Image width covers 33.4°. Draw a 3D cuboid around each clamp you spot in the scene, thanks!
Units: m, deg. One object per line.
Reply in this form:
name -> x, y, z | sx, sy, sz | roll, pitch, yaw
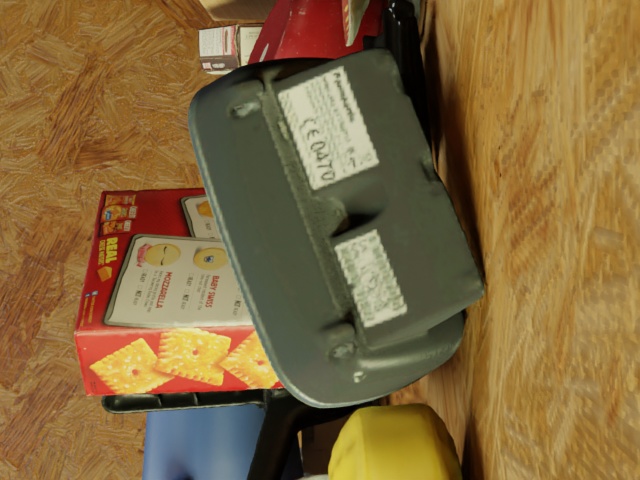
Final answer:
clamp -> -0.042, 0.108, 0.780 | 0.209, 0.165, 0.036 | -37, -37, -36

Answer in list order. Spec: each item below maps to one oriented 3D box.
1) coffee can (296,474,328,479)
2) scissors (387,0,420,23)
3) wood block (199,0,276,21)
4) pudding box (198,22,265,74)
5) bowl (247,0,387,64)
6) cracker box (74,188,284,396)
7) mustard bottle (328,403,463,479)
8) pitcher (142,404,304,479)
coffee can -> 0.004, 0.229, 0.689 | 0.140, 0.103, 0.103 | 91, 177, -51
scissors -> 0.042, -0.198, 0.527 | 0.096, 0.016, 0.202 | -97, 6, -63
wood block -> -0.056, -0.238, 0.845 | 0.206, 0.091, 0.090 | -14, -75, -87
pudding box -> -0.031, -0.155, 0.855 | 0.090, 0.113, 0.039 | -165, 68, -64
bowl -> -0.012, -0.107, 0.682 | 0.162, 0.055, 0.162 | -69, 16, 0
cracker box -> -0.062, 0.033, 0.789 | 0.164, 0.213, 0.072 | -94, 4, -52
mustard bottle -> 0.037, 0.159, 0.394 | 0.191, 0.058, 0.096 | -96, 3, -52
pitcher -> -0.075, 0.150, 0.867 | 0.149, 0.144, 0.243 | 115, 156, -47
